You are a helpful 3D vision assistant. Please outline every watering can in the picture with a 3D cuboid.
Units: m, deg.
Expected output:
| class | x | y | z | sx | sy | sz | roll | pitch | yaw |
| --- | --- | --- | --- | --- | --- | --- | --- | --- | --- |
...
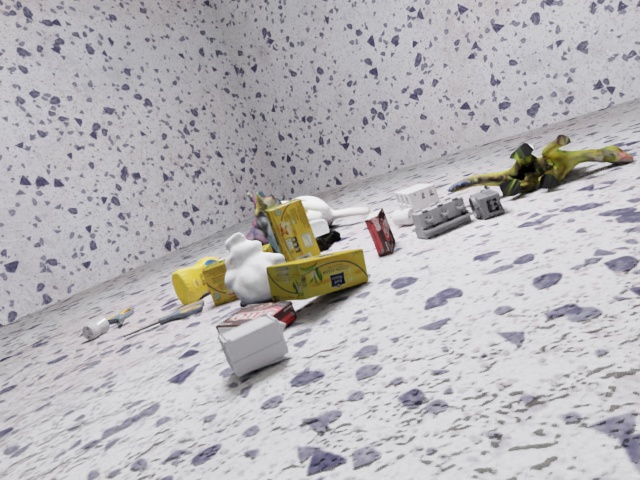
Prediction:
| class | x | y | z | sx | sy | sz | roll | pitch | yaw |
| --- | --- | --- | --- | --- | --- | --- | --- | --- | --- |
| watering can | 0.005 | -0.091 | 1.803 | 0.348 | 0.105 | 0.222 | 5 | -10 | 9 |

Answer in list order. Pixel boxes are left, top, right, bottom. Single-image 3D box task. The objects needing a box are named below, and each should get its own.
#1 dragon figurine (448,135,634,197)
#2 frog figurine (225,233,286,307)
| class | x | y | z | sx | sy | sz | roll | pitch | yaw |
| --- | --- | --- | --- | --- | --- | --- | --- | --- | --- |
| dragon figurine | 0.555 | -0.174 | 1.306 | 0.408 | 0.122 | 0.243 | -9 | -4 | 43 |
| frog figurine | -0.139 | 0.058 | 1.096 | 0.137 | 0.158 | 0.124 | -19 | 9 | 4 |
